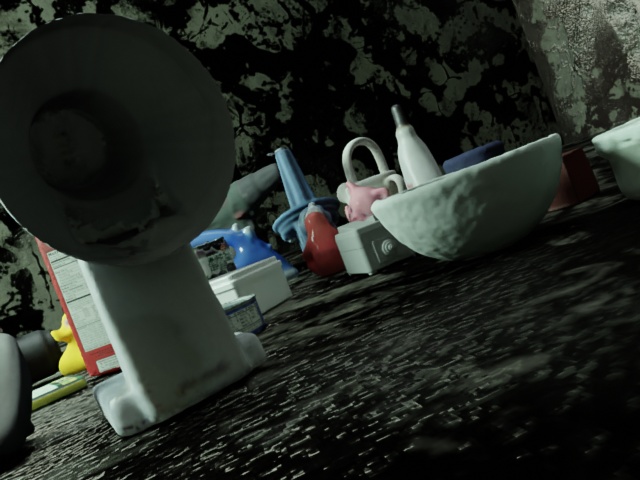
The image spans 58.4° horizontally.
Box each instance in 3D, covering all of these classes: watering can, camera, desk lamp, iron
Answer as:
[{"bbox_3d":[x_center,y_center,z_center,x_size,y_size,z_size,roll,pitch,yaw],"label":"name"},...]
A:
[{"bbox_3d":[0.092,-0.091,1.051,0.172,0.194,0.101,-20,2,37],"label":"watering can"},{"bbox_3d":[-0.430,0.166,0.783,0.137,0.101,0.143,-22,2,-29],"label":"camera"},{"bbox_3d":[-0.120,0.000,0.349,0.118,0.213,0.202,-22,2,-29],"label":"desk lamp"},{"bbox_3d":[-0.179,0.042,1.018,0.258,0.141,0.119,-21,2,9],"label":"iron"}]

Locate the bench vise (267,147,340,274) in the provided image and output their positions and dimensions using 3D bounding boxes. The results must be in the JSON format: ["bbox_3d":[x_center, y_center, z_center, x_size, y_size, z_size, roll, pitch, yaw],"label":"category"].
[{"bbox_3d":[-0.015,-0.061,0.939,0.122,0.220,0.207,-22,2,-23],"label":"bench vise"}]

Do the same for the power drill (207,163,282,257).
[{"bbox_3d":[-0.134,-0.014,1.101,0.229,0.208,0.076,-20,2,20],"label":"power drill"}]

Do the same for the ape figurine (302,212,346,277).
[{"bbox_3d":[0.007,0.003,0.810,0.077,0.092,0.076,-20,2,15],"label":"ape figurine"}]

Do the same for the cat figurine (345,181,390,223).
[{"bbox_3d":[0.069,-0.037,0.881,0.067,0.118,0.127,-21,2,-17],"label":"cat figurine"}]

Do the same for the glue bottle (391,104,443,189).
[{"bbox_3d":[0.119,-0.080,0.684,0.037,0.173,0.078,-21,2,-5],"label":"glue bottle"}]

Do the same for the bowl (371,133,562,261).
[{"bbox_3d":[0.133,-0.027,0.493,0.167,0.075,0.167,-21,2,1],"label":"bowl"}]

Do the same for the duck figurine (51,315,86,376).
[{"bbox_3d":[-0.328,0.134,0.816,0.105,0.086,0.077,-22,2,-28],"label":"duck figurine"}]

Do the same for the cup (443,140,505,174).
[{"bbox_3d":[0.240,-0.089,0.860,0.091,0.095,0.118,-21,2,4],"label":"cup"}]

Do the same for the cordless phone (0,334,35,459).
[{"bbox_3d":[-0.283,0.077,0.371,0.148,0.185,0.094,-21,2,-15],"label":"cordless phone"}]
